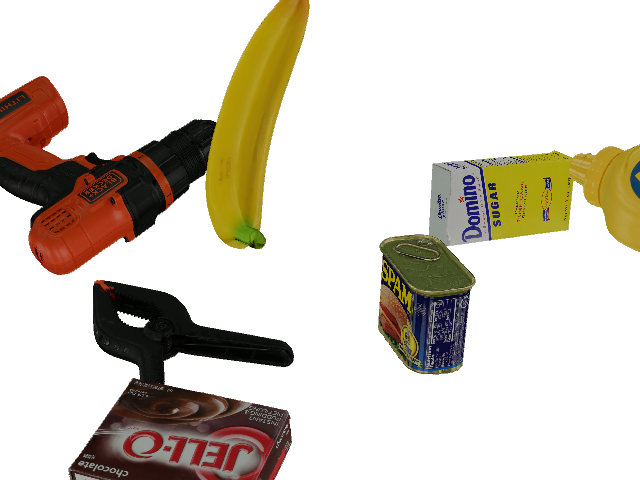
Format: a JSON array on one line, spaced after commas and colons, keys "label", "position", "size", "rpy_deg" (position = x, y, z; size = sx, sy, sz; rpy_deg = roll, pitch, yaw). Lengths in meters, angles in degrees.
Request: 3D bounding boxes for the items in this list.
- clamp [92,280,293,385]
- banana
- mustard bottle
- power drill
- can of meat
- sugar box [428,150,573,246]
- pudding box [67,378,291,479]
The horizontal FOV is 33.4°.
[{"label": "clamp", "position": [-0.140, 0.093, 1.012], "size": [0.164, 0.036, 0.210], "rpy_deg": [-20, 41, -34]}, {"label": "banana", "position": [-0.041, -0.070, 0.690], "size": [0.070, 0.197, 0.037], "rpy_deg": [-19, -37, 40]}, {"label": "mustard bottle", "position": [0.237, -0.018, 0.661], "size": [0.096, 0.058, 0.192], "rpy_deg": [-29, 38, -32]}, {"label": "power drill", "position": [-0.194, -0.069, 0.872], "size": [0.188, 0.057, 0.184], "rpy_deg": [31, 56, 34]}, {"label": "can of meat", "position": [0.087, 0.054, 0.911], "size": [0.057, 0.084, 0.102], "rpy_deg": [-7, 28, -16]}, {"label": "sugar box", "position": [0.215, -0.050, 1.258], "size": [0.176, 0.093, 0.048], "rpy_deg": [-9, 21, -26]}, {"label": "pudding box", "position": [-0.085, 0.136, 0.663], "size": [0.114, 0.039, 0.090], "rpy_deg": [8, 32, 15]}]
